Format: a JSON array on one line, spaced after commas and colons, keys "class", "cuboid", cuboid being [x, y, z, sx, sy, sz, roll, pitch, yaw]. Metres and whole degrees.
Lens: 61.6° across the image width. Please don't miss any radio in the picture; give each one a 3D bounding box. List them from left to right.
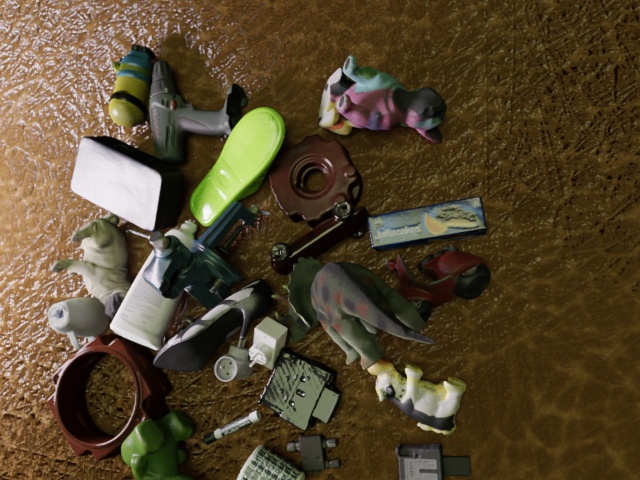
[{"class": "radio", "cuboid": [-0.393, -0.119, 1.097, 0.230, 0.073, 0.131, 25, 110, 17]}]

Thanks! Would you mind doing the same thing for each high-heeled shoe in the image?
[{"class": "high-heeled shoe", "cuboid": [-0.202, 0.153, 1.001, 0.249, 0.086, 0.145, -20, 35, 22]}]

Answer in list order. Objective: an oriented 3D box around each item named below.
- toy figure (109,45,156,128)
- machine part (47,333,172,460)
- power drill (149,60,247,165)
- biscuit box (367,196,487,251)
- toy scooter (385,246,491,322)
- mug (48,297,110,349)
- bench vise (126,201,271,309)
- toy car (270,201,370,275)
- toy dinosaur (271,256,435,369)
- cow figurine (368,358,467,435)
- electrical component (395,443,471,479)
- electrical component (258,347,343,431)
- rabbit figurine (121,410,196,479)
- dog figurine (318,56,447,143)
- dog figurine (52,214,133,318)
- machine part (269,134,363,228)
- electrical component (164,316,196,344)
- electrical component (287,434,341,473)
[{"class": "toy figure", "cuboid": [-0.403, -0.329, 1.151, 0.082, 0.089, 0.180, 8, 85, 22]}, {"class": "machine part", "cuboid": [-0.409, 0.299, 1.040, 0.201, 0.087, 0.201, -41, 73, 6]}, {"class": "power drill", "cuboid": [-0.259, -0.273, 1.108, 0.207, 0.086, 0.232, 0, 82, 11]}, {"class": "biscuit box", "cuboid": [0.189, -0.026, 0.953, 0.203, 0.059, 0.063, -10, 78, 13]}, {"class": "toy scooter", "cuboid": [0.189, 0.061, 0.922, 0.184, 0.075, 0.135, -26, 45, -13]}, {"class": "mug", "cuboid": [-0.487, 0.165, 1.073, 0.081, 0.107, 0.109, -13, 75, 14]}, {"class": "bench vise", "cuboid": [-0.204, 0.013, 0.989, 0.240, 0.223, 0.129, -51, 38, -15]}, {"class": "toy car", "cuboid": [-0.002, -0.003, 0.983, 0.202, 0.089, 0.053, -35, 53, 6]}, {"class": "toy dinosaur", "cuboid": [0.040, 0.095, 0.851, 0.192, 0.405, 0.131, 46, 67, -2]}, {"class": "cow figurine", "cuboid": [0.154, 0.260, 0.909, 0.168, 0.068, 0.098, 15, 90, 18]}, {"class": "electrical component", "cuboid": [0.187, 0.377, 0.887, 0.119, 0.047, 0.074, -1, 80, 16]}, {"class": "electrical component", "cuboid": [-0.029, 0.269, 0.959, 0.134, 0.058, 0.115, 22, 88, 18]}, {"class": "rabbit figurine", "cuboid": [-0.288, 0.423, 0.966, 0.159, 0.121, 0.170, -43, 70, 11]}, {"class": "dog figurine", "cuboid": [0.125, -0.240, 0.994, 0.219, 0.191, 0.108, 14, 79, -18]}, {"class": "dog figurine", "cuboid": [-0.407, 0.059, 1.088, 0.191, 0.121, 0.172, 32, 93, 4]}, {"class": "machine part", "cuboid": [-0.010, -0.113, 1.025, 0.180, 0.056, 0.179, -3, 79, 16]}, {"class": "electrical component", "cuboid": [-0.260, 0.197, 1.043, 0.078, 0.045, 0.102, 32, 92, -10]}, {"class": "electrical component", "cuboid": [-0.011, 0.379, 0.952, 0.094, 0.021, 0.063, -9, 78, 13]}]
